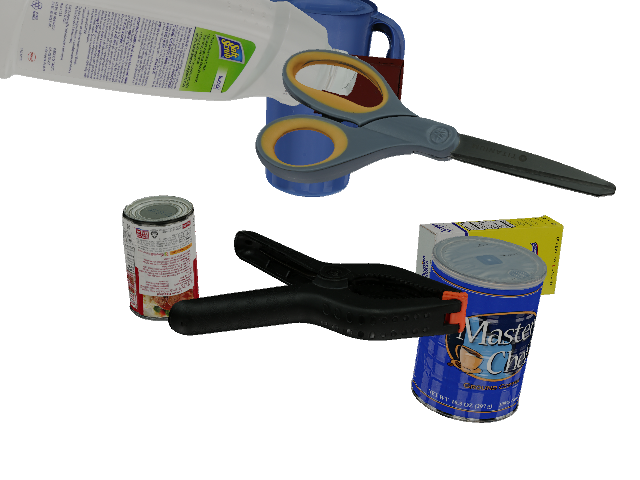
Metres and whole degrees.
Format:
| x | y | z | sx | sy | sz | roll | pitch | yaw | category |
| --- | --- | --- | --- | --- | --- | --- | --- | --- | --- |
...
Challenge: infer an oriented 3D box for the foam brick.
| x | y | z | sx | sy | sz | roll | pitch | yaw | category |
| --- | --- | --- | --- | --- | --- | --- | --- | --- | --- |
| 0.035 | -0.140 | 0.972 | 0.078 | 0.051 | 0.053 | 7 | 17 | 6 | foam brick |

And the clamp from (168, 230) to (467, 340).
| x | y | z | sx | sy | sz | roll | pitch | yaw | category |
| --- | --- | --- | --- | --- | --- | --- | --- | --- | --- |
| 0.005 | 0.036 | 0.810 | 0.210 | 0.036 | 0.164 | 5 | 23 | 6 | clamp |

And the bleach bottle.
| x | y | z | sx | sy | sz | roll | pitch | yaw | category |
| --- | --- | --- | --- | --- | --- | --- | --- | --- | --- |
| -0.099 | -0.138 | 0.749 | 0.250 | 0.068 | 0.103 | 11 | -39 | -12 | bleach bottle |

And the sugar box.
| x | y | z | sx | sy | sz | roll | pitch | yaw | category |
| --- | --- | --- | --- | --- | --- | --- | --- | --- | --- |
| 0.202 | 0.024 | 1.280 | 0.176 | 0.093 | 0.048 | -6 | 20 | -23 | sugar box |

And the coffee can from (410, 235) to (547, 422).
| x | y | z | sx | sy | sz | roll | pitch | yaw | category |
| --- | --- | --- | --- | --- | --- | --- | --- | --- | --- |
| 0.143 | 0.079 | 0.975 | 0.103 | 0.140 | 0.103 | 6 | 23 | -3 | coffee can |

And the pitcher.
| x | y | z | sx | sy | sz | roll | pitch | yaw | category |
| --- | --- | --- | --- | --- | --- | --- | --- | --- | --- |
| 0.003 | -0.180 | 1.318 | 0.144 | 0.243 | 0.149 | -9 | 28 | -28 | pitcher |

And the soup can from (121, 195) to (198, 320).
| x | y | z | sx | sy | sz | roll | pitch | yaw | category |
| --- | --- | --- | --- | --- | --- | --- | --- | --- | --- |
| -0.151 | 0.016 | 1.015 | 0.068 | 0.102 | 0.068 | 0 | 24 | 0 | soup can |

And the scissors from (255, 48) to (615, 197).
| x | y | z | sx | sy | sz | roll | pitch | yaw | category |
| --- | --- | --- | --- | --- | --- | --- | --- | --- | --- |
| 0.048 | -0.044 | 0.582 | 0.202 | 0.096 | 0.016 | 34 | -19 | 26 | scissors |
